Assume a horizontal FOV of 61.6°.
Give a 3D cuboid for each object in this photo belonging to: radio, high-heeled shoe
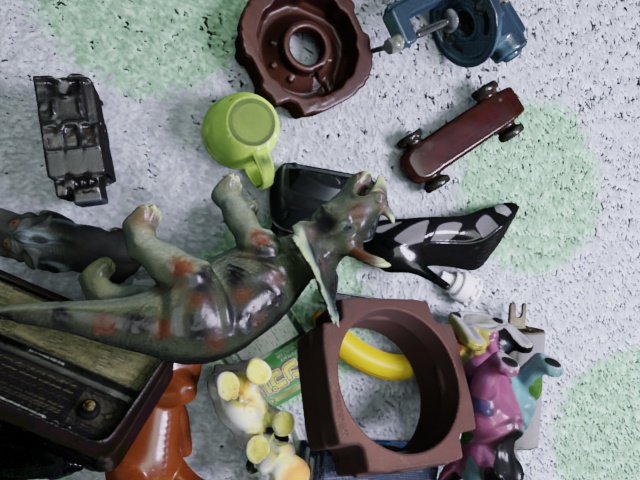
[{"bbox_3d":[-0.278,0.130,0.543,0.230,0.073,0.131,22,53,1],"label":"radio"},{"bbox_3d":[0.175,-0.018,0.775,0.145,0.086,0.249,37,50,23],"label":"high-heeled shoe"}]

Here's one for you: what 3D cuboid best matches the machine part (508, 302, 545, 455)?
[{"bbox_3d":[0.289,0.213,0.793,0.079,0.079,0.243,2,90,-17],"label":"machine part"}]

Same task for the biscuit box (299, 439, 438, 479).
[{"bbox_3d":[0.068,0.299,0.707,0.202,0.059,0.062,14,78,-33],"label":"biscuit box"}]

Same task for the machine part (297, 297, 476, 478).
[{"bbox_3d":[0.078,0.177,0.661,0.201,0.087,0.201,4,64,-27],"label":"machine part"}]

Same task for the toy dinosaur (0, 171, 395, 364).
[{"bbox_3d":[-0.104,0.051,0.547,0.405,0.131,0.192,-30,69,-26],"label":"toy dinosaur"}]

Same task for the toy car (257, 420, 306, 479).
[{"bbox_3d":[-0.040,0.329,0.705,0.073,0.056,0.201,-15,95,-16],"label":"toy car"}]

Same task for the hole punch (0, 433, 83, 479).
[{"bbox_3d":[-0.340,0.206,0.604,0.142,0.092,0.115,3,122,-20],"label":"hole punch"}]

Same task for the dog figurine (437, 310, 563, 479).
[{"bbox_3d":[0.213,0.228,0.725,0.108,0.192,0.219,7,110,-28],"label":"dog figurine"}]

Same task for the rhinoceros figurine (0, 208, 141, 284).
[{"bbox_3d":[-0.294,0.007,0.590,0.190,0.112,0.073,15,89,-25],"label":"rhinoceros figurine"}]

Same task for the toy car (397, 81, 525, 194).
[{"bbox_3d":[0.202,-0.148,0.769,0.202,0.053,0.089,-35,91,-9],"label":"toy car"}]

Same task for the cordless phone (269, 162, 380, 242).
[{"bbox_3d":[-0.001,-0.002,0.707,0.146,0.089,0.184,8,100,-17],"label":"cordless phone"}]

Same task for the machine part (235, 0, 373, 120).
[{"bbox_3d":[-0.021,-0.245,0.696,0.179,0.056,0.179,-1,92,-19],"label":"machine part"}]

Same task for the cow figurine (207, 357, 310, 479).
[{"bbox_3d":[-0.078,0.223,0.638,0.068,0.098,0.167,-26,92,-32],"label":"cow figurine"}]

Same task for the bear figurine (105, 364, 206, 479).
[{"bbox_3d":[-0.176,0.208,0.628,0.120,0.132,0.195,19,89,-46],"label":"bear figurine"}]

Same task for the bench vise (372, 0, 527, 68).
[{"bbox_3d":[0.169,-0.321,0.719,0.241,0.129,0.223,-31,102,-22],"label":"bench vise"}]

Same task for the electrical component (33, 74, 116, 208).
[{"bbox_3d":[-0.265,-0.103,0.593,0.058,0.115,0.134,-9,94,-13],"label":"electrical component"}]
